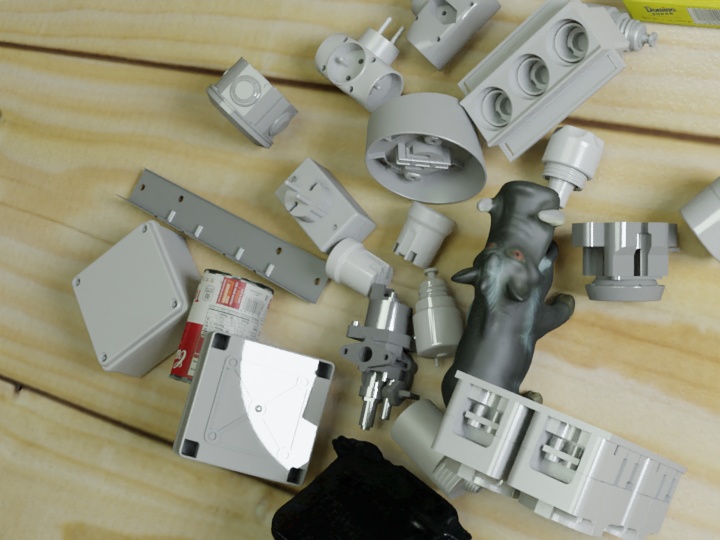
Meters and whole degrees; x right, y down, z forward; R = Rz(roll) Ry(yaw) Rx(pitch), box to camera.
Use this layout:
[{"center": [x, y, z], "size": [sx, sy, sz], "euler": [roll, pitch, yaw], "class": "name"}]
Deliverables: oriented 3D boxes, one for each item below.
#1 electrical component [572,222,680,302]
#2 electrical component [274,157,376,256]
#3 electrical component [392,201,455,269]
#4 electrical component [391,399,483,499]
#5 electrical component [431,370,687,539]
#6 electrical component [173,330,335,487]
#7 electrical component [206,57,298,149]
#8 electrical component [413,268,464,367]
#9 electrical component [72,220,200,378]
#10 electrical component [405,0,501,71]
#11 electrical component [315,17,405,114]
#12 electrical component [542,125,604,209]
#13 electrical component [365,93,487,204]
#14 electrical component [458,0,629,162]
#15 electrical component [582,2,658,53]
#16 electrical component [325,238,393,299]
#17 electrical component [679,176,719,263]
[{"center": [0.196, -0.006, 0.794], "size": [0.058, 0.078, 0.057], "euler": [-178, 88, -73], "class": "electrical component"}, {"center": [-0.040, -0.059, 0.942], "size": [0.047, 0.076, 0.083], "euler": [-46, 58, 10], "class": "electrical component"}, {"center": [0.052, -0.029, 0.901], "size": [0.040, 0.040, 0.046], "euler": [32, 98, 33], "class": "electrical component"}, {"center": [0.066, 0.143, 0.836], "size": [0.043, 0.043, 0.081], "euler": [-51, 57, 7], "class": "electrical component"}, {"center": [0.135, 0.129, 0.715], "size": [0.105, 0.186, 0.060], "euler": [20, 86, 33], "class": "electrical component"}, {"center": [-0.088, 0.114, 0.894], "size": [0.109, 0.056, 0.108], "euler": [17, 81, -11], "class": "electrical component"}, {"center": [-0.101, -0.156, 1.006], "size": [0.051, 0.080, 0.080], "euler": [-46, 58, 4], "class": "electrical component"}, {"center": [0.063, 0.037, 0.873], "size": [0.040, 0.040, 0.078], "euler": [-16, 67, 25], "class": "electrical component"}, {"center": [-0.206, 0.028, 1.022], "size": [0.109, 0.056, 0.108], "euler": [-36, 60, 16], "class": "electrical component"}, {"center": [0.072, -0.228, 0.949], "size": [0.077, 0.043, 0.079], "euler": [-46, 57, 10], "class": "electrical component"}, {"center": [0.010, -0.192, 0.973], "size": [0.077, 0.044, 0.079], "euler": [42, 98, 33], "class": "electrical component"}, {"center": [0.164, -0.080, 0.849], "size": [0.043, 0.043, 0.062], "euler": [19, 86, 33], "class": "electrical component"}, {"center": [0.053, -0.099, 0.890], "size": [0.099, 0.099, 0.064], "euler": [-15, 61, 25], "class": "electrical component"}, {"center": [0.147, -0.154, 0.847], "size": [0.121, 0.063, 0.078], "euler": [-40, 77, 37], "class": "electrical component"}, {"center": [0.200, -0.191, 0.865], "size": [0.078, 0.040, 0.040], "euler": [19, 85, 33], "class": "electrical component"}, {"center": [0.000, 0.000, 0.922], "size": [0.046, 0.040, 0.040], "euler": [32, 92, 28], "class": "electrical component"}, {"center": [0.264, -0.038, 0.772], "size": [0.047, 0.055, 0.055], "euler": [-39, 60, 19], "class": "electrical component"}]
